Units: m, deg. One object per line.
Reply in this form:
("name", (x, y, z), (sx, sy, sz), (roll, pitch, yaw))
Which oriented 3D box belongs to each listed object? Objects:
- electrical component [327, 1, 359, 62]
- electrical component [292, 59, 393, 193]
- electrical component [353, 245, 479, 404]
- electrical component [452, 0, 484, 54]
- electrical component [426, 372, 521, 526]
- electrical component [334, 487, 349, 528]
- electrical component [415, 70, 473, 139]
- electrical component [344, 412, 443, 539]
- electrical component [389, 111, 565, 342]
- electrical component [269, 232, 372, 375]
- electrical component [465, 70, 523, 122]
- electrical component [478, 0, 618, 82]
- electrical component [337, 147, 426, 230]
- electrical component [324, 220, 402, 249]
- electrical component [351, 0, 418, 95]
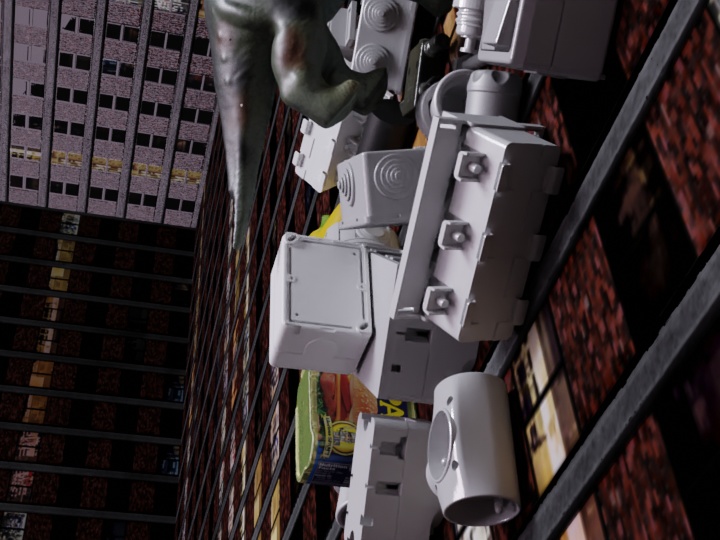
("electrical component", (-0.004, -0.231, 1.083), (0.081, 0.064, 0.042), (137, 140, -70))
("electrical component", (-0.020, -0.141, 1.073), (0.079, 0.063, 0.121), (41, 135, 25))
("electrical component", (0.032, 0.035, 0.764), (0.150, 0.062, 0.089), (-152, 70, -77))
("electrical component", (0.081, -0.187, 0.730), (0.040, 0.040, 0.078), (-130, 49, -73))
("electrical component", (0.061, 0.112, 0.628), (0.079, 0.044, 0.077), (113, 160, -51))
("electrical component", (0.001, 0.174, 0.858), (0.055, 0.045, 0.045), (-97, 19, -50))
("electrical component", (0.065, -0.111, 0.745), (0.055, 0.045, 0.045), (173, 104, -77))
("electrical component", (0.026, 0.147, 0.738), (0.050, 0.056, 0.089), (172, 106, -77))
("electrical component", (0.070, -0.024, 0.624), (0.063, 0.079, 0.121), (37, 120, 51))
("electrical component", (-0.030, 0.021, 0.757), (0.061, 0.062, 0.096), (112, 161, -49))
("electrical component", (0.083, -0.094, 0.681), (0.035, 0.035, 0.061), (-149, 65, -76))
("electrical component", (0.101, -0.153, 0.574), (0.061, 0.061, 0.096), (-131, 50, -73))
("electrical component", (0.034, -0.056, 0.732), (0.100, 0.100, 0.048), (180, 85, -77))
("electrical component", (0.000, 0.000, 0.892), (0.051, 0.080, 0.080), (-92, 15, -57))
("electrical component", (0.020, -0.204, 0.955), (0.099, 0.048, 0.099), (-85, 5, -79))
